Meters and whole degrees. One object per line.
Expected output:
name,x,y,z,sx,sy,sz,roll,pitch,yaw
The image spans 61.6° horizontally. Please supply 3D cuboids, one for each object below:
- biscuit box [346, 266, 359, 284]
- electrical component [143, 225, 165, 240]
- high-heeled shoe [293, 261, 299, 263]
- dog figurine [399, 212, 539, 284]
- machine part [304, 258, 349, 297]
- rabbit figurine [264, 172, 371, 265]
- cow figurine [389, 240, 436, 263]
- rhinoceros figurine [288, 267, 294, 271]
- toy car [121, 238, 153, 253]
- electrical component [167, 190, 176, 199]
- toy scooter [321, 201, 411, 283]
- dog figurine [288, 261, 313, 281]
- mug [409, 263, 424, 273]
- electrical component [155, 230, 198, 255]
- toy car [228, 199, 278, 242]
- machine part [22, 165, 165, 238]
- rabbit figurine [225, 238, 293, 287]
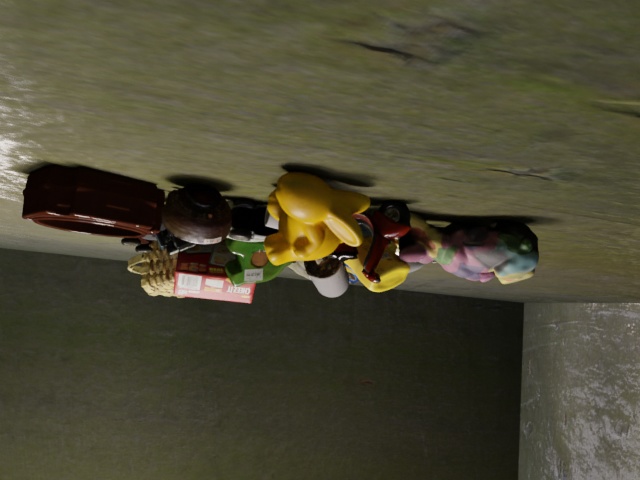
biscuit box,0.091,0.048,1.220,0.059,0.063,0.202,39,163,0
electrical component,-0.342,-0.035,1.102,0.048,0.075,0.119,5,168,4
high-heeled shoe,-0.003,-0.004,1.235,0.145,0.086,0.249,-22,-164,-13
dog figurine,0.248,0.010,0.954,0.219,0.108,0.192,11,171,-23
machine part,0.016,0.065,1.106,0.079,0.079,0.243,4,163,9
rabbit figurine,-0.013,-0.034,0.783,0.162,0.122,0.173,11,154,11
cow figurine,0.196,0.013,1.089,0.167,0.068,0.098,6,164,-7
rhinoceros figurine,0.004,0.063,1.462,0.190,0.112,0.073,12,171,11
toy car,-0.401,-0.023,1.170,0.053,0.089,0.202,2,174,-6
electrical component,-0.242,-0.072,0.965,0.063,0.021,0.094,1,171,30
toy scooter,0.059,0.002,0.898,0.184,0.135,0.075,3,173,23
dog figurine,-0.042,0.027,1.348,0.191,0.121,0.172,25,136,17
mug,0.205,0.049,1.349,0.107,0.080,0.110,-1,172,-39
electrical component,-0.252,-0.018,1.053,0.134,0.058,0.115,-23,178,-18
toy car,-0.089,-0.029,0.991,0.202,0.073,0.056,8,168,-18
machine part,-0.391,-0.059,0.932,0.201,0.087,0.202,12,171,-43
rabbit figurine,-0.123,-0.004,1.094,0.159,0.121,0.170,-11,-150,-11
